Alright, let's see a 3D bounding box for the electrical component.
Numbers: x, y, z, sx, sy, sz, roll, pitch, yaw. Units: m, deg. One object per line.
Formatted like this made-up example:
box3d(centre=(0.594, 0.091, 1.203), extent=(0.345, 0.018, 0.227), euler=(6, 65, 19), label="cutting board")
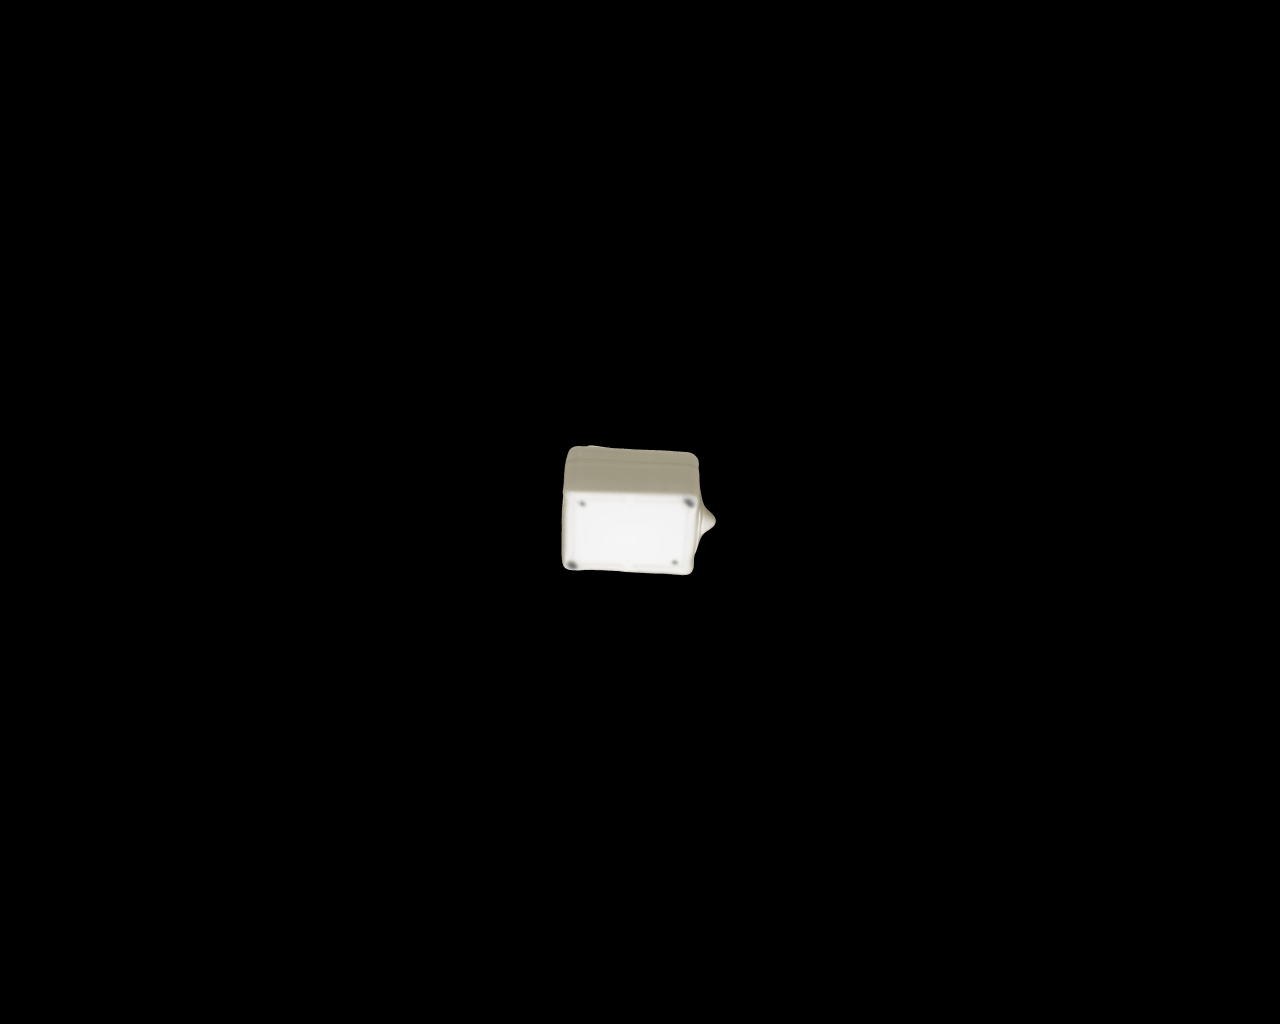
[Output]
box3d(centre=(0.001, -0.003, 0.650), extent=(0.096, 0.061, 0.061), euler=(3, 35, -2), label="electrical component")
